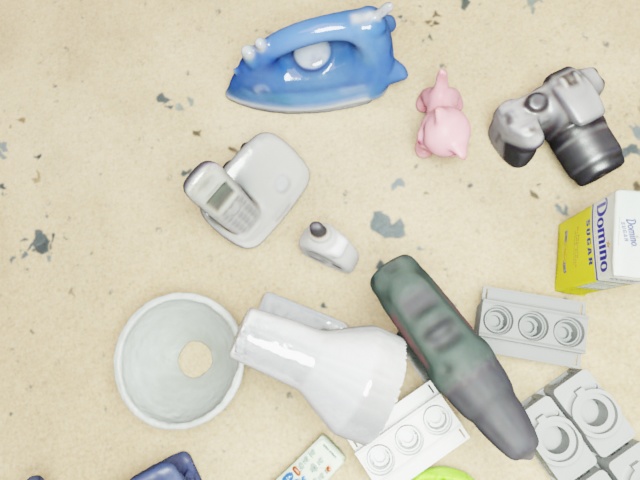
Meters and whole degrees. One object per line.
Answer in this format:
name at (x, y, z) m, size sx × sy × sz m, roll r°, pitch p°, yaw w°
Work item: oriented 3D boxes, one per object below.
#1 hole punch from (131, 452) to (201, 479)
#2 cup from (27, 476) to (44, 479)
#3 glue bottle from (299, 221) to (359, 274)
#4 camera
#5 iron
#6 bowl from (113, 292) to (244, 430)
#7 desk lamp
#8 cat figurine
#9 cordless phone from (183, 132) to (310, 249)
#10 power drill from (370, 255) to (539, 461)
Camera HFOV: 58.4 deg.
hole punch at (-0.192, 0.324, 0.691) m, size 0.108 × 0.091 × 0.101 m, roll -30°, pitch 77°, yaw 0°
cup at (-0.325, 0.343, 0.699) m, size 0.091 × 0.095 × 0.118 m, roll -15°, pitch 78°, yaw 3°
glue bottle at (0.006, 0.002, 0.691) m, size 0.078 × 0.173 × 0.037 m, roll 25°, pitch 82°, yaw 10°
camera at (0.310, -0.135, 0.724) m, size 0.143 × 0.101 × 0.137 m, roll -27°, pitch 77°, yaw 0°
iron at (-0.017, -0.246, 0.759) m, size 0.258 × 0.141 × 0.118 m, roll -12°, pitch 78°, yaw 4°
bowl at (-0.169, 0.152, 0.730) m, size 0.167 × 0.075 × 0.167 m, roll -1°, pitch 79°, yaw 6°
desk lamp at (-0.009, 0.134, 0.646) m, size 0.203 × 0.213 × 0.118 m, roll 21°, pitch 82°, yaw 10°
cat figurine at (0.158, -0.155, 0.735) m, size 0.067 × 0.118 × 0.128 m, roll 0°, pitch 79°, yaw 6°
cordless phone at (-0.092, -0.075, 0.710) m, size 0.094 × 0.185 × 0.148 m, roll 35°, pitch 84°, yaw 12°
power drill at (0.141, 0.125, 0.635) m, size 0.075 × 0.208 × 0.229 m, roll -36°, pitch 77°, yaw -1°
